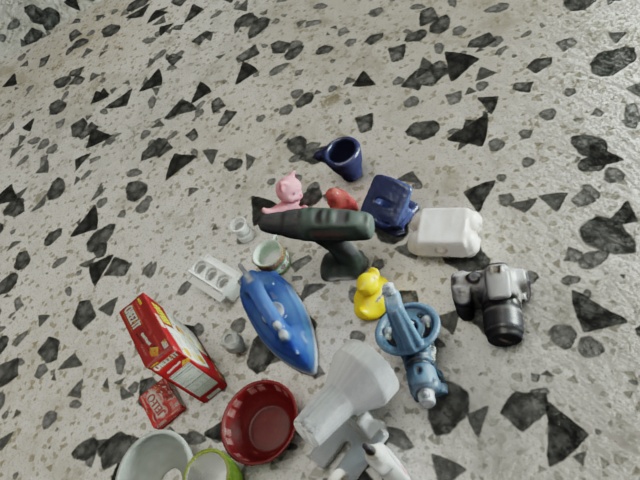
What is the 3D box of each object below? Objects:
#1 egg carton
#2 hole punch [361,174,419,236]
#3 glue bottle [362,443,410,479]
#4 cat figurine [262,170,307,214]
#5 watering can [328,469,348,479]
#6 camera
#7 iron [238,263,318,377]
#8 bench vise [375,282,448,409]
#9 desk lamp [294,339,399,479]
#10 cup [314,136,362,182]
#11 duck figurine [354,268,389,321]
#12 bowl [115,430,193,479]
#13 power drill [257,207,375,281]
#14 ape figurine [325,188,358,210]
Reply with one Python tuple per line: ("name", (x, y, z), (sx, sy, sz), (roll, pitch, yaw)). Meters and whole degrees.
("egg carton", (0.256, -0.012, 1.178), (0.150, 0.070, 0.107), (0, 58, 23))
("hole punch", (0.149, -0.076, 1.255), (0.108, 0.091, 0.101), (25, 71, 35))
("glue bottle", (0.099, 0.358, 0.930), (0.037, 0.174, 0.078), (-40, 51, -5))
("cat figurine", (-0.085, -0.097, 1.354), (0.128, 0.118, 0.067), (-43, 52, -8))
("watering can", (-0.012, 0.446, 0.905), (0.100, 0.195, 0.173), (0, 58, 24))
("camera", (0.313, 0.119, 1.045), (0.143, 0.101, 0.137), (-8, 55, 19))
("iron", (-0.091, 0.155, 1.170), (0.118, 0.142, 0.257), (-36, 51, -3))
("bench vise", (0.167, 0.174, 0.995), (0.121, 0.220, 0.207), (-33, 51, 0))
("desk lamp", (0.048, 0.294, 0.969), (0.117, 0.214, 0.203), (29, 73, 35))
("cup", (0.052, -0.184, 1.367), (0.117, 0.095, 0.092), (-2, 58, 23))
("duck figurine", (0.098, 0.105, 1.157), (0.077, 0.086, 0.105), (13, 64, 30))
("bowl", (-0.303, 0.457, 1.101), (0.167, 0.075, 0.167), (-11, 54, 16))
("power drill", (0.011, 0.004, 1.185), (0.229, 0.209, 0.075), (-7, 56, 20))
("ape figurine", (0.041, -0.088, 1.309), (0.075, 0.092, 0.078), (15, 65, 31))
